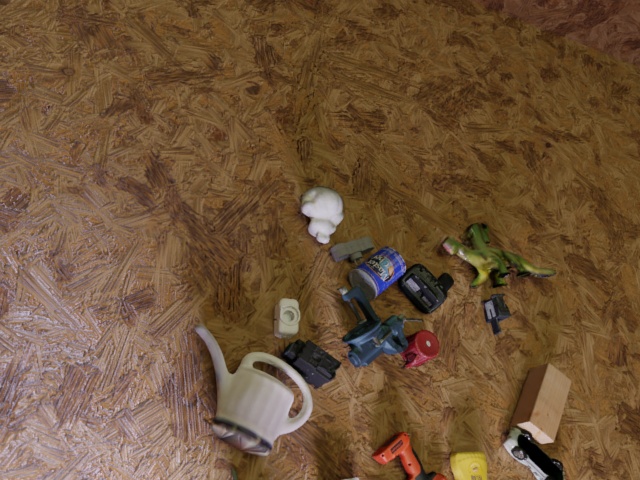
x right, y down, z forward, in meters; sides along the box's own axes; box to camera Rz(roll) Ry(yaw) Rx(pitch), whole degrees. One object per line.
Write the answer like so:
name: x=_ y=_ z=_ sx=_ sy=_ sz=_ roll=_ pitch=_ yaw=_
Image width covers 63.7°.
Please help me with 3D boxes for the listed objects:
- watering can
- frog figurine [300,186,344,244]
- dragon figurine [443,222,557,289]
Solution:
watering can: x=-0.184 y=0.360 z=1.215 sx=0.347 sy=0.102 sz=0.229 roll=30 pitch=56 yaw=-6
frog figurine: x=0.005 y=-0.077 z=1.531 sx=0.136 sy=0.121 sz=0.163 roll=29 pitch=42 yaw=-29
dragon figurine: x=0.583 y=0.036 z=1.724 sx=0.411 sy=0.119 sz=0.248 roll=-1 pitch=56 yaw=-25
